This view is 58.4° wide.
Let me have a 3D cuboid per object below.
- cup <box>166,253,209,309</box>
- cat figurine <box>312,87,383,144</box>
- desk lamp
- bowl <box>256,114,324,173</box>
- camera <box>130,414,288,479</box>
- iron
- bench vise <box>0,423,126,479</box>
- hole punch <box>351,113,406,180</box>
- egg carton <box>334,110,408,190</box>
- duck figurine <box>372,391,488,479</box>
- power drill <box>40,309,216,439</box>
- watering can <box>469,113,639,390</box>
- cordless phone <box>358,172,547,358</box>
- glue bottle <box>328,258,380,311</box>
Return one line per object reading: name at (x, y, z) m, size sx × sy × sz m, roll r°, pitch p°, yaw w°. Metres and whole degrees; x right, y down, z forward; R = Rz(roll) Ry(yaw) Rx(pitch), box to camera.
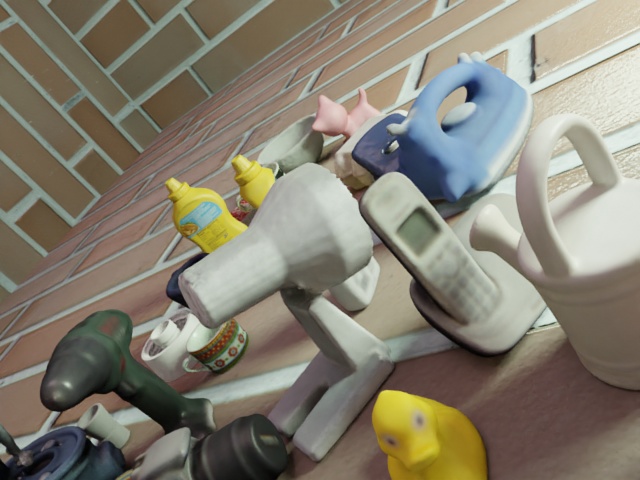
cup at (-0.188, 0.082, 0.915) m, size 0.117 × 0.095 × 0.092 m, roll -3°, pitch 43°, yaw 54°
cat figurine at (0.047, -0.236, 1.096) m, size 0.128 × 0.118 × 0.067 m, roll -38°, pitch 24°, yaw 4°
desk lamp at (-0.019, 0.063, 0.557) m, size 0.203 × 0.214 × 0.117 m, roll -49°, pitch 25°, yaw -19°
bowl at (-0.049, -0.182, 1.196) m, size 0.167 × 0.075 × 0.167 m, roll -32°, pitch 25°, yaw 17°
camera at (-0.105, 0.228, 0.536) m, size 0.136 × 0.101 × 0.143 m, roll -35°, pitch 24°, yaw 11°
iron at (0.183, -0.163, 0.741) m, size 0.118 × 0.142 × 0.259 m, roll -2°, pitch 44°, yaw 54°
bench vise at (-0.374, 0.288, 0.677) m, size 0.208 × 0.220 × 0.121 m, roll -51°, pitch 26°, yaw -23°
hole punch at (0.117, -0.128, 0.839) m, size 0.109 × 0.091 × 0.100 m, roll -44°, pitch 24°, yaw -9°
egg carton at (0.093, -0.149, 0.938) m, size 0.150 × 0.069 × 0.107 m, roll -49°, pitch 26°, yaw -20°
duck figurine at (0.072, 0.147, 0.436) m, size 0.077 × 0.086 × 0.104 m, roll -38°, pitch 24°, yaw 5°
power drill at (-0.217, 0.173, 0.660) m, size 0.075 × 0.209 × 0.229 m, roll -41°, pitch 24°, yaw -2°
watering can at (0.180, 0.005, 0.390) m, size 0.172 × 0.194 × 0.101 m, roll -18°, pitch 32°, yaw 40°
cordless phone at (0.126, -0.005, 0.496) m, size 0.148 × 0.185 × 0.093 m, roll -48°, pitch 25°, yaw -18°
glue bottle at (0.006, 0.002, 0.674) m, size 0.037 × 0.173 × 0.078 m, roll -21°, pitch 30°, yaw 36°
